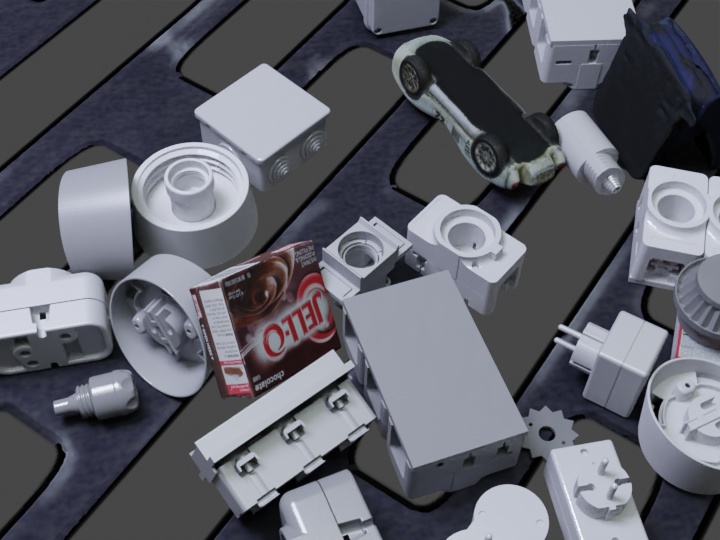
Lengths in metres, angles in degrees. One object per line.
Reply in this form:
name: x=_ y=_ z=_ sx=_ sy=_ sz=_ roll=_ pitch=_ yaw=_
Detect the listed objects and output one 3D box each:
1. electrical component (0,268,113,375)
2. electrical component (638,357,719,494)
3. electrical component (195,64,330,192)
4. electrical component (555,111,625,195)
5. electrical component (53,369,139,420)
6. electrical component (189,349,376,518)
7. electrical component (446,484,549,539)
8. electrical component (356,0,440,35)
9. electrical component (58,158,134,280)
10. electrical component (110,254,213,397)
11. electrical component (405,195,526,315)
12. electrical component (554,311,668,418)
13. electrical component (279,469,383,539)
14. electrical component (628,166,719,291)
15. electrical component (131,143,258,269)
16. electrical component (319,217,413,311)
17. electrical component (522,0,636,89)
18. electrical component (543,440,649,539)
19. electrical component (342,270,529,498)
electrical component: x=-0.246 y=0.038 z=0.845 sx=0.095 sy=0.053 sz=0.059 roll=-9 pitch=54 yaw=-8
electrical component: x=0.255 y=0.114 z=0.794 sx=0.099 sy=0.064 sz=0.099 roll=1 pitch=54 yaw=-1
electrical component: x=-0.087 y=-0.128 z=0.973 sx=0.100 sy=0.048 sz=0.100 roll=38 pitch=61 yaw=23
electrical component: x=0.208 y=-0.100 z=0.963 sx=0.043 sy=0.043 sz=0.081 roll=-20 pitch=57 yaw=-15
electrical component: x=-0.201 y=0.097 z=0.815 sx=0.061 sy=0.035 sz=0.035 roll=-13 pitch=55 yaw=-9
electrical component: x=-0.054 y=0.120 z=0.779 sx=0.121 sy=0.078 sz=0.063 roll=-33 pitch=81 yaw=-23
electrical component: x=0.077 y=0.199 z=0.722 sx=0.052 sy=0.073 sz=0.138 roll=33 pitch=60 yaw=21
electrical component: x=0.038 y=-0.295 z=1.060 sx=0.078 sy=0.113 sz=0.057 roll=-13 pitch=52 yaw=-11
electrical component: x=-0.207 y=-0.039 z=0.876 sx=0.064 sy=0.099 sz=0.099 roll=-6 pitch=54 yaw=1
electrical component: x=-0.144 y=0.040 z=0.822 sx=0.099 sy=0.099 sz=0.064 roll=25 pitch=51 yaw=16
electrical component: x=0.087 y=-0.015 z=0.891 sx=0.089 sy=0.055 sz=0.050 roll=34 pitch=60 yaw=22
electrical component: x=0.186 y=0.065 z=0.828 sx=0.077 sy=0.065 sz=0.047 roll=26 pitch=57 yaw=17
electrical component: x=-0.018 y=0.193 z=0.736 sx=0.059 sy=0.053 sz=0.095 roll=-19 pitch=57 yaw=-14
electrical component: x=0.310 y=-0.028 z=0.901 sx=0.150 sy=0.061 sz=0.089 roll=11 pitch=54 yaw=7
electrical component: x=-0.143 y=-0.061 z=0.915 sx=0.108 sy=0.060 sz=0.108 roll=0 pitch=54 yaw=-1
electrical component: x=0.000 y=0.000 z=0.873 sx=0.042 sy=0.063 sz=0.081 roll=38 pitch=61 yaw=23
electrical component: x=0.215 y=-0.255 z=1.065 sx=0.089 sy=0.061 sz=0.150 roll=-2 pitch=54 yaw=-3
electrical component: x=0.168 y=0.158 z=0.753 sx=0.047 sy=0.075 sz=0.083 roll=-8 pitch=54 yaw=-7
electrical component: x=0.052 y=0.086 z=0.812 sx=0.089 sy=0.061 sz=0.150 roll=-15 pitch=56 yaw=-12
